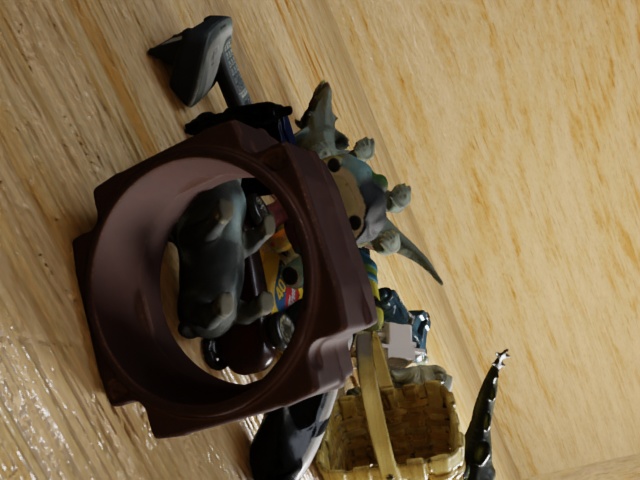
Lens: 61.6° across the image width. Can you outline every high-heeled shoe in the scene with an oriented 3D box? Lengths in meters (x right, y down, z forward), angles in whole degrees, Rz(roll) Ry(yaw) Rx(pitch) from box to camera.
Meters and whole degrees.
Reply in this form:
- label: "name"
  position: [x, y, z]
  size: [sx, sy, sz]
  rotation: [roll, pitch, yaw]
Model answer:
- label: "high-heeled shoe"
  position: [-0.010, 0.162, 0.602]
  size: [0.249, 0.086, 0.145]
  rotation: [-49, 144, -62]

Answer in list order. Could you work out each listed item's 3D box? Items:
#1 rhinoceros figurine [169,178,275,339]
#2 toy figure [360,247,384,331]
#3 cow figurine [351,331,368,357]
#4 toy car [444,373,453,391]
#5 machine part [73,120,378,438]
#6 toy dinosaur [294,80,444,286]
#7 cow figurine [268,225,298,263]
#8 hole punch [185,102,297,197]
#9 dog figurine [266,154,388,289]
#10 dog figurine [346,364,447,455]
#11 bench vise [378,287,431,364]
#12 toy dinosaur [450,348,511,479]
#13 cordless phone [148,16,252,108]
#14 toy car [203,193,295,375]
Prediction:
- label: "rhinoceros figurine"
  position: [-0.104, -0.002, 0.513]
  size: [0.073, 0.112, 0.190]
  rotation: [5, 75, -50]
- label: "toy figure"
  position: [0.070, 0.090, 0.973]
  size: [0.082, 0.089, 0.180]
  rotation: [15, 58, -19]
- label: "cow figurine"
  position: [0.028, 0.109, 0.858]
  size: [0.127, 0.085, 0.195]
  rotation: [59, 14, -28]
- label: "toy car"
  position: [0.189, 0.335, 0.986]
  size: [0.201, 0.056, 0.073]
  rotation: [-63, 166, -19]
- label: "machine part"
  position: [-0.075, 0.030, 0.400]
  size: [0.087, 0.201, 0.201]
  rotation: [14, 57, -68]
- label: "toy dinosaur"
  position: [0.058, -0.078, 0.957]
  size: [0.404, 0.131, 0.192]
  rotation: [59, -14, -8]
- label: "cow figurine"
  position: [-0.019, -0.003, 0.838]
  size: [0.098, 0.068, 0.167]
  rotation: [61, 33, -13]
- label: "hole punch"
  position: [-0.085, -0.107, 0.677]
  size: [0.092, 0.142, 0.115]
  rotation: [-7, 91, -72]
- label: "dog figurine"
  position: [0.023, -0.030, 0.676]
  size: [0.108, 0.191, 0.219]
  rotation: [55, 25, 6]
- label: "dog figurine"
  position: [0.145, 0.307, 0.840]
  size: [0.121, 0.172, 0.191]
  rotation: [25, 38, -52]
- label: "bench vise"
  position: [0.142, 0.219, 1.041]
  size: [0.223, 0.129, 0.241]
  rotation: [68, 34, -40]
- label: "toy dinosaur"
  position: [0.209, 0.375, 0.798]
  size: [0.198, 0.105, 0.471]
  rotation: [-29, 128, -87]
- label: "cordless phone"
  position: [-0.132, -0.192, 0.713]
  size: [0.147, 0.089, 0.184]
  rotation: [-83, 152, -59]
- label: "toy car"
  position: [-0.084, 0.040, 0.564]
  size: [0.053, 0.089, 0.202]
  rotation: [37, 35, -58]
